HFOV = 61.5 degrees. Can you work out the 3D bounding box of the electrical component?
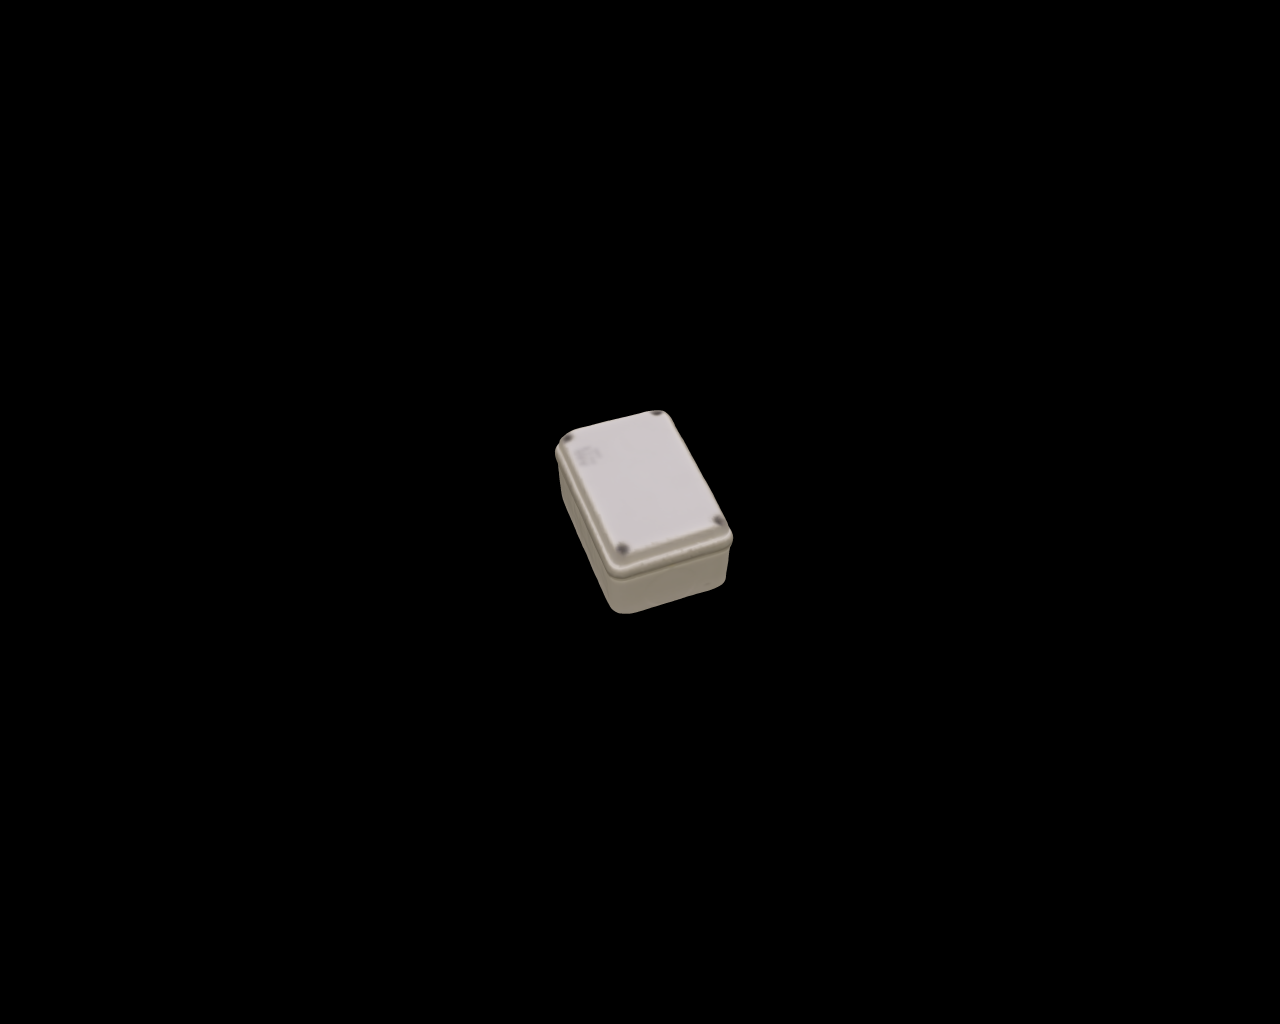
[{"bbox_3d":[0.001,-0.003,0.650,0.078,0.113,0.057,-16,-39,-13],"label":"electrical component"}]
